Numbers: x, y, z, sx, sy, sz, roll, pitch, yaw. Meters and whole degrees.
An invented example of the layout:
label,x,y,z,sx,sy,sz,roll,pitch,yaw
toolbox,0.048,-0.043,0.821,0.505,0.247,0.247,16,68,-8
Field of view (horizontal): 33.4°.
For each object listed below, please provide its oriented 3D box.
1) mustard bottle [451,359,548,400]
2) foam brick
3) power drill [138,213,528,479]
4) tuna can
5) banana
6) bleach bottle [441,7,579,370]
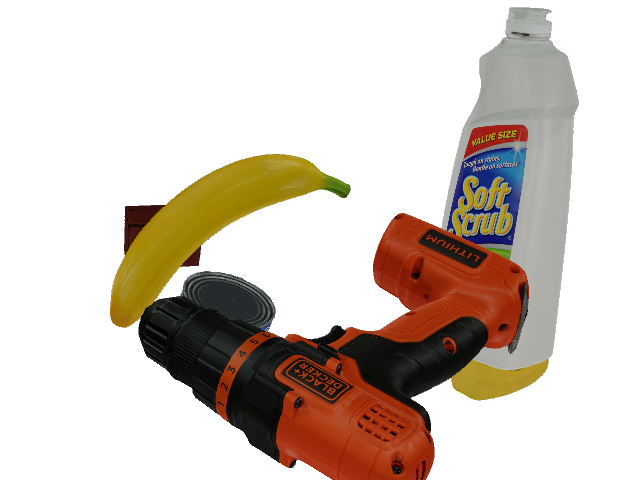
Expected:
label,x,y,z,sx,sy,sz,roll,pitch,yaw
mustard bottle,0.156,0.040,0.950,0.096,0.191,0.058,-17,22,-27
foam brick,-0.168,-0.005,1.133,0.078,0.051,0.053,-2,24,-14
power drill,0.017,0.052,0.603,0.185,0.057,0.187,28,42,27
tuna can,-0.086,0.065,0.953,0.086,0.034,0.086,17,26,-9
banana,-0.077,-0.008,0.748,0.198,0.069,0.037,-30,22,7
bleach bottle,0.132,-0.040,0.768,0.067,0.251,0.103,-10,21,-36
